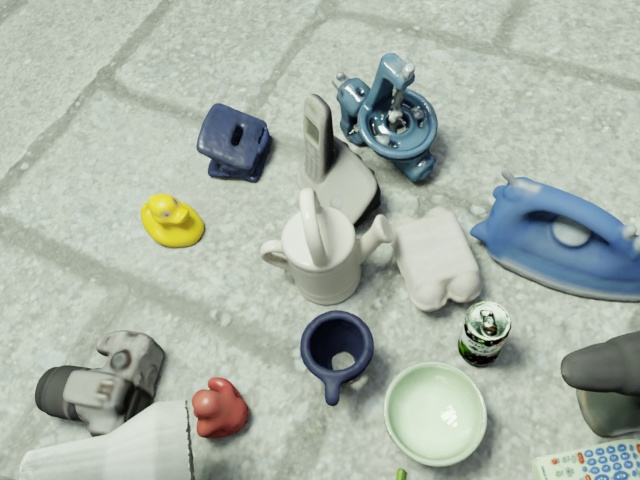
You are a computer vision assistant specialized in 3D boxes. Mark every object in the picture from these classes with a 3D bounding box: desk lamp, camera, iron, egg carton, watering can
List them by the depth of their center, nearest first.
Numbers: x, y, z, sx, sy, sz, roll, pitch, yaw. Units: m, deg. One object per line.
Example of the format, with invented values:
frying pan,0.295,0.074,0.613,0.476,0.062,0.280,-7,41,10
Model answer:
desk lamp,-0.214,0.264,0.638,0.203,0.214,0.118,-13,59,1
camera,-0.298,0.188,0.758,0.136,0.101,0.143,5,61,11
iron,0.340,-0.010,0.759,0.257,0.142,0.119,25,67,20
watering can,0.007,0.001,0.768,0.173,0.194,0.100,-26,60,-7
egg carton,0.161,0.026,0.805,0.107,0.069,0.150,-16,60,-1

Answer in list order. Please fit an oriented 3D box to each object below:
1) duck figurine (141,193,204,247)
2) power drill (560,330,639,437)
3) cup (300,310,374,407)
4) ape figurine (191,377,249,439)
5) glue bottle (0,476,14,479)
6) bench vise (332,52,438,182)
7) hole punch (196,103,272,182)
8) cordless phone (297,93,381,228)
duck figurine,-0.239,-0.041,0.889,0.104,0.086,0.077,20,65,18
power drill,0.357,0.153,0.625,0.229,0.209,0.075,-11,59,2
cup,0.025,0.161,0.733,0.091,0.095,0.118,1,61,8
ape figurine,-0.134,0.212,0.727,0.076,0.092,0.078,24,66,20
glue bottle,-0.420,0.307,0.665,0.037,0.173,0.078,1,61,9
bench vise,0.084,-0.201,0.858,0.207,0.220,0.122,26,67,21
hole punch,-0.138,-0.163,0.941,0.101,0.091,0.109,7,62,12
cordless phone,0.021,-0.113,0.837,0.094,0.185,0.147,-37,62,-13
